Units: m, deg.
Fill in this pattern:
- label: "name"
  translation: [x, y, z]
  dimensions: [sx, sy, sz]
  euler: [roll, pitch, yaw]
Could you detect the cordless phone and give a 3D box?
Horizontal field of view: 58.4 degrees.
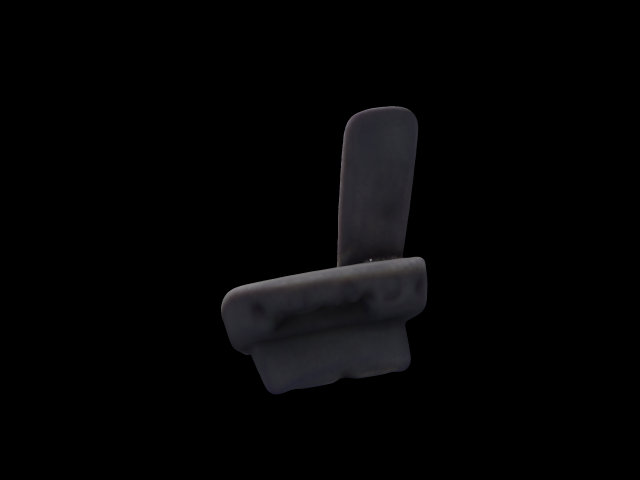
- label: "cordless phone"
  translation: [0.004, 0.001, 0.400]
  dimensions: [0.148, 0.185, 0.094]
  euler: [-9, 24, -22]
